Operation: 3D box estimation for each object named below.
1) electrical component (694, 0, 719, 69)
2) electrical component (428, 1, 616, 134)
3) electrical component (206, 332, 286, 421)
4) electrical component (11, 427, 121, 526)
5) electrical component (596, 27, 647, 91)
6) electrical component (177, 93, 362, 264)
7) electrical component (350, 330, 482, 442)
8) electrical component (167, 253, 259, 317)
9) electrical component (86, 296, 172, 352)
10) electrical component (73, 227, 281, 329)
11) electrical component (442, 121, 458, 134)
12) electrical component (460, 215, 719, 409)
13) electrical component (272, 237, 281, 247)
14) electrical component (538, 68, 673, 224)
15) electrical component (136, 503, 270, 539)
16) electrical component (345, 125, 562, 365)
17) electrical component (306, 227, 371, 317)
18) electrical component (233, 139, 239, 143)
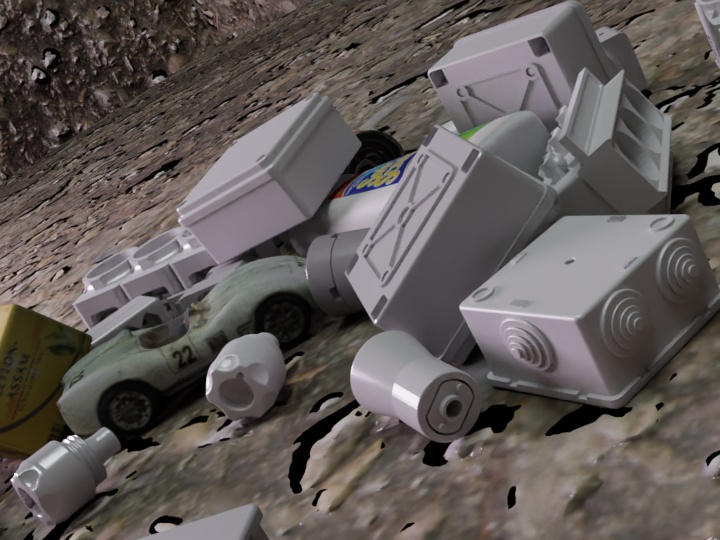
[{"bbox_3d":[0.288,-0.161,0.695,0.105,0.060,0.186,-23,19,16],"label":"electrical component"},{"bbox_3d":[0.121,-0.117,0.749,0.109,0.108,0.056,-9,29,47],"label":"electrical component"},{"bbox_3d":[-0.065,0.059,0.649,0.043,0.043,0.062,-21,18,21],"label":"electrical component"},{"bbox_3d":[-0.173,0.119,0.645,0.062,0.043,0.043,-39,20,-33],"label":"electrical component"},{"bbox_3d":[0.173,-0.148,0.850,0.089,0.050,0.055,-27,18,5],"label":"electrical component"},{"bbox_3d":[-0.068,-0.069,0.817,0.109,0.056,0.108,-24,23,38],"label":"electrical component"},{"bbox_3d":[0.029,0.058,0.519,0.044,0.044,0.065,-34,23,-17],"label":"electrical component"},{"bbox_3d":[-0.097,0.020,0.807,0.081,0.042,0.063,-21,18,20],"label":"electrical component"},{"bbox_3d":[-0.183,0.056,0.826,0.066,0.047,0.077,-37,20,-26],"label":"electrical component"},{"bbox_3d":[-0.155,0.004,0.904,0.150,0.061,0.089,-21,19,22],"label":"electrical component"},{"bbox_3d":[0.074,-0.105,0.906,0.061,0.035,0.035,-26,18,16],"label":"electrical component"},{"bbox_3d":[0.107,0.015,0.506,0.100,0.048,0.100,-38,21,-26],"label":"electrical component"},{"bbox_3d":[-0.100,-0.051,0.973,0.062,0.061,0.096,-18,21,29],"label":"electrical component"},{"bbox_3d":[0.145,-0.064,0.637,0.063,0.079,0.121,-44,8,31],"label":"electrical component"},{"bbox_3d":[-0.076,0.146,0.418,0.100,0.048,0.099,-21,19,21],"label":"electrical component"},{"bbox_3d":[0.047,-0.017,0.598,0.108,0.056,0.108,-58,16,8],"label":"electrical component"},{"bbox_3d":[0.000,0.000,0.698,0.047,0.055,0.055,-12,24,32],"label":"electrical component"},{"bbox_3d":[-0.091,-0.097,1.075,0.042,0.081,0.063,-13,46,40],"label":"electrical component"}]
